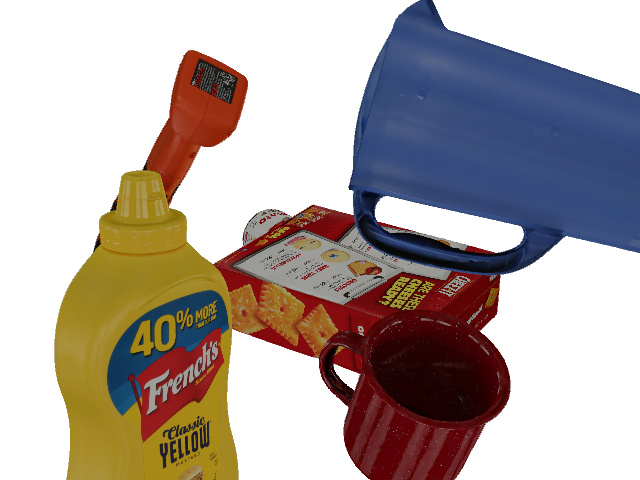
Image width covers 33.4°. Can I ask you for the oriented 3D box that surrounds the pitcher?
[{"bbox_3d":[0.144,-0.060,0.776,0.243,0.145,0.149,16,-45,1],"label":"pitcher"}]

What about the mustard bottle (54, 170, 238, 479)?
[{"bbox_3d":[-0.083,0.061,0.520,0.058,0.192,0.096,13,21,39],"label":"mustard bottle"}]

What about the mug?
[{"bbox_3d":[0.050,0.098,0.667,0.117,0.082,0.093,26,43,12],"label":"mug"}]

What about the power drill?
[{"bbox_3d":[-0.128,-0.045,0.851,0.057,0.188,0.184,26,32,-16],"label":"power drill"}]

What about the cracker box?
[{"bbox_3d":[0.033,0.046,0.972,0.214,0.072,0.163,16,30,31],"label":"cracker box"}]

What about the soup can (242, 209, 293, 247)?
[{"bbox_3d":[-0.036,0.009,1.191,0.068,0.068,0.102,0,16,-29],"label":"soup can"}]
